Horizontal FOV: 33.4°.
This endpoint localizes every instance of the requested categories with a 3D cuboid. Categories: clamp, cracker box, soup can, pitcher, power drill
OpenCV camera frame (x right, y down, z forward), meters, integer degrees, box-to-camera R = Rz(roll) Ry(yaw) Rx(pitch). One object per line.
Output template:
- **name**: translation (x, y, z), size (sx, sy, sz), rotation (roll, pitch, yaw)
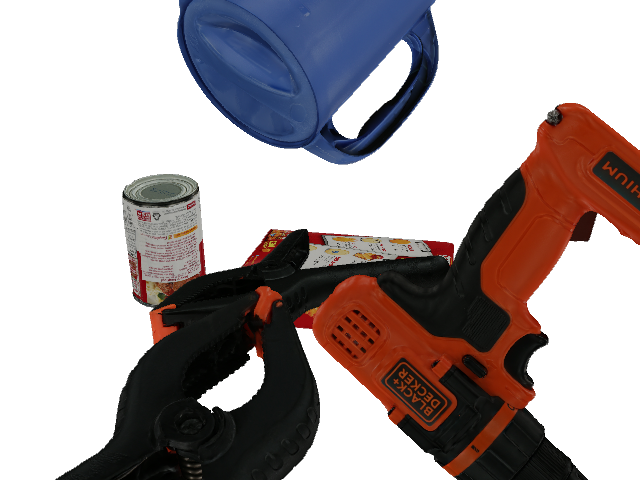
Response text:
- **clamp**: translation (-0.041, 0.087, 0.397), size (0.120, 0.039, 0.171), rotation (24, 49, 17)
- **cracker box**: translation (0.033, 0.045, 1.143), size (0.214, 0.072, 0.164), rotation (5, 14, 7)
- **soup can**: translation (-0.138, 0.000, 0.946), size (0.068, 0.102, 0.068), rotation (-1, 25, 1)
- **clamp**: translation (-0.023, 0.034, 0.748), size (0.165, 0.036, 0.209), rotation (7, 19, 41)
- **pitcher**: translation (0.023, -0.183, 0.812), size (0.145, 0.149, 0.242), rotation (26, 58, 31)
- **power drill**: translation (0.114, 0.041, 0.534), size (0.184, 0.188, 0.057), rotation (41, 13, 5)

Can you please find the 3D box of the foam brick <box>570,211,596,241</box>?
- **foam brick**: translation (0.212, -0.045, 0.923), size (0.053, 0.051, 0.078), rotation (4, -44, 2)
